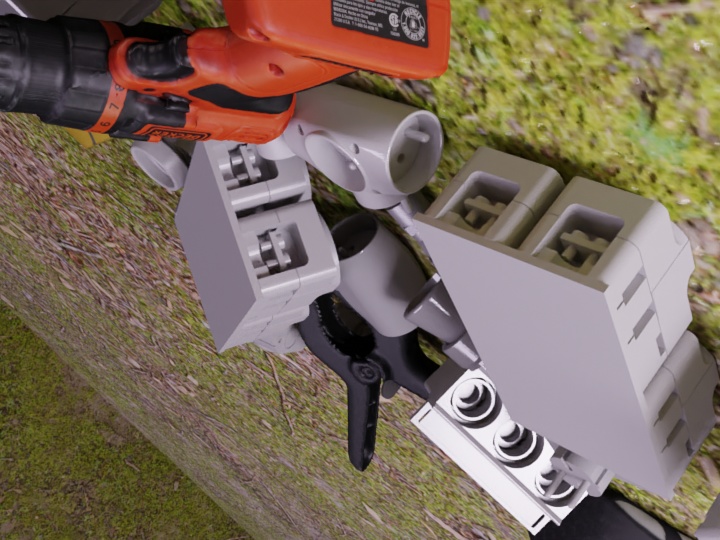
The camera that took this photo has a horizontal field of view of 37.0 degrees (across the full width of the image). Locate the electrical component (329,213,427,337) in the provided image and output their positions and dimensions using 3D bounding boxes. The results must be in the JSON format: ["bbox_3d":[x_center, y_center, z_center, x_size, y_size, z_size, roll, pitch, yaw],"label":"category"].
[{"bbox_3d":[0.000,0.000,0.722,0.079,0.043,0.077,18,152,48],"label":"electrical component"}]

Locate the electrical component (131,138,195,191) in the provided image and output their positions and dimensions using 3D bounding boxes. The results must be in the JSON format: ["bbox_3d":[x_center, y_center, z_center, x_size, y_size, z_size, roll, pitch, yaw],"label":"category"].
[{"bbox_3d":[-0.123,-0.088,0.736,0.066,0.055,0.048,37,161,9],"label":"electrical component"}]

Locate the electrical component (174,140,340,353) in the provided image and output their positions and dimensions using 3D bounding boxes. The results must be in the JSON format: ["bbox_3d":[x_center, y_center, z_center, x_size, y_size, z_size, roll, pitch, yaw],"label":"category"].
[{"bbox_3d":[-0.071,-0.018,0.715,0.186,0.060,0.105,136,116,-70],"label":"electrical component"}]

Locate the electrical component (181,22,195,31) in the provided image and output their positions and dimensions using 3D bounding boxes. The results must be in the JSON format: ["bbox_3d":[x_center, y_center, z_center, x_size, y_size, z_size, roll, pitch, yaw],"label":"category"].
[{"bbox_3d":[-0.100,-0.112,0.657,0.055,0.048,0.066,46,162,7],"label":"electrical component"}]

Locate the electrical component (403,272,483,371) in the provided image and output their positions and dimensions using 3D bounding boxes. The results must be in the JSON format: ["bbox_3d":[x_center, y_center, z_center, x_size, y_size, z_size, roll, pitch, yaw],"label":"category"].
[{"bbox_3d":[0.062,0.030,0.672,0.055,0.045,0.045,41,161,-5],"label":"electrical component"}]

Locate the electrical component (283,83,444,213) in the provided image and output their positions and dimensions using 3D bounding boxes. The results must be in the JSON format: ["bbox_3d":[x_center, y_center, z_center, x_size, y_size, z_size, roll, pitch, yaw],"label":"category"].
[{"bbox_3d":[0.007,-0.059,0.574,0.077,0.044,0.079,24,155,39],"label":"electrical component"}]

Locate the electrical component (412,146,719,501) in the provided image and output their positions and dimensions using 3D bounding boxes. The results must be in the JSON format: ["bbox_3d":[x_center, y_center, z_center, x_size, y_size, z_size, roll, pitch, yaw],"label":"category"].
[{"bbox_3d":[0.113,0.027,0.546,0.105,0.060,0.186,24,156,39],"label":"electrical component"}]

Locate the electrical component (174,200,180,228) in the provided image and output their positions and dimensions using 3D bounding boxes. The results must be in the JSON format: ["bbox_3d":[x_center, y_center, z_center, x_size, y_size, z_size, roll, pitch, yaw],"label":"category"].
[{"bbox_3d":[-0.108,-0.037,0.847,0.065,0.044,0.044,27,158,20],"label":"electrical component"}]

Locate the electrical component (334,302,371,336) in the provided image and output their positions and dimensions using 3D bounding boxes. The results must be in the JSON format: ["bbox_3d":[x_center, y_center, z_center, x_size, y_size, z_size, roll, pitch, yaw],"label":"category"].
[{"bbox_3d":[-0.003,0.057,0.857,0.062,0.048,0.048,23,156,23],"label":"electrical component"}]

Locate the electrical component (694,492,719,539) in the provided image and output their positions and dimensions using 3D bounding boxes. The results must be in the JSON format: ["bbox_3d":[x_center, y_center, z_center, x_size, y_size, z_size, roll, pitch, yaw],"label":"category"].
[{"bbox_3d":[0.240,0.144,0.567,0.096,0.061,0.061,40,161,-1],"label":"electrical component"}]

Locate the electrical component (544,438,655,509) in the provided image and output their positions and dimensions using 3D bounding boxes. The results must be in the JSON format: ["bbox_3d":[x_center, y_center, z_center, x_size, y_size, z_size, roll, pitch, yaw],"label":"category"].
[{"bbox_3d":[0.142,0.112,0.659,0.083,0.075,0.047,16,150,50],"label":"electrical component"}]

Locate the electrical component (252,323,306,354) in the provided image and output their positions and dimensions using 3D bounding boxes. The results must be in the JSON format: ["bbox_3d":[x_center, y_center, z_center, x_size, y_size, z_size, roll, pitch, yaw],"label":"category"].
[{"bbox_3d":[-0.065,0.025,0.847,0.051,0.080,0.080,23,155,27],"label":"electrical component"}]

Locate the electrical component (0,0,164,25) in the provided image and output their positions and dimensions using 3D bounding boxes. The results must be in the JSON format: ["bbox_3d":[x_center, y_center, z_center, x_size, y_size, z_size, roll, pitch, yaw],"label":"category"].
[{"bbox_3d":[-0.162,-0.148,0.612,0.061,0.096,0.062,44,160,-13],"label":"electrical component"}]

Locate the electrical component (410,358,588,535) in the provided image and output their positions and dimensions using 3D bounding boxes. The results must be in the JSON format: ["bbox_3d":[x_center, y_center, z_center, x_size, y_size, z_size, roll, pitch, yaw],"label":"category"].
[{"bbox_3d":[0.103,0.111,0.744,0.121,0.078,0.063,44,-177,-10],"label":"electrical component"}]

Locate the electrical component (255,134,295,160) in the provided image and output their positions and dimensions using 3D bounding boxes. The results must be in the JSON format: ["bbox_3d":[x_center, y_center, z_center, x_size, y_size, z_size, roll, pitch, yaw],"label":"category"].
[{"bbox_3d":[-0.051,-0.100,0.600,0.044,0.044,0.065,20,148,44],"label":"electrical component"}]
